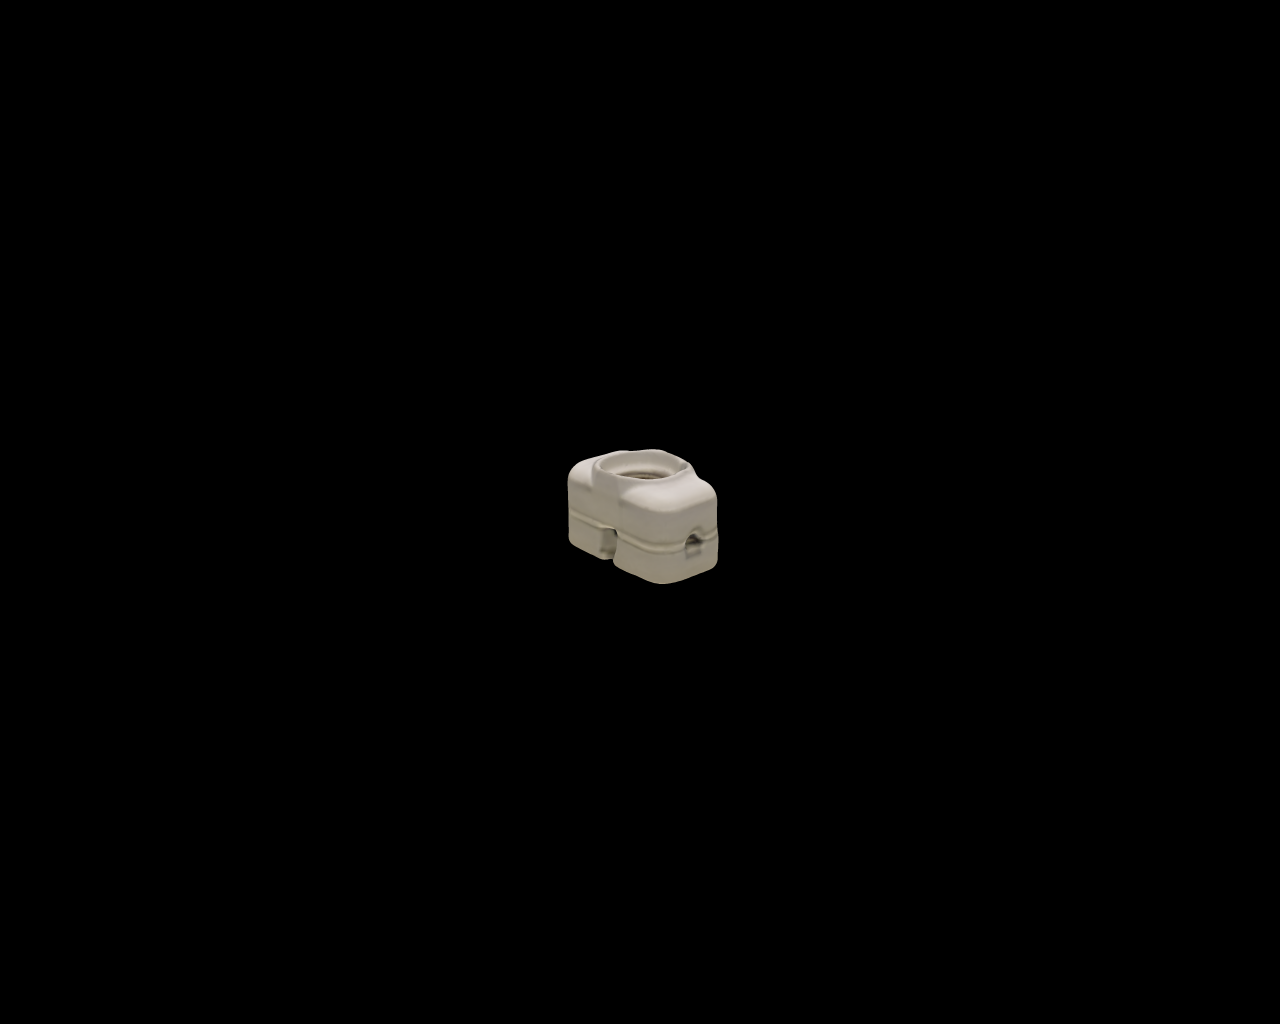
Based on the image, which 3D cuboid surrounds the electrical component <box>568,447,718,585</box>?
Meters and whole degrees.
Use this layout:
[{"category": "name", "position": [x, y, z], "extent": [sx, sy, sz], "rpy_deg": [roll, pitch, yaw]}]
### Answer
[{"category": "electrical component", "position": [0.001, -0.003, 0.650], "extent": [0.054, 0.059, 0.095], "rpy_deg": [-17, 28, -37]}]
